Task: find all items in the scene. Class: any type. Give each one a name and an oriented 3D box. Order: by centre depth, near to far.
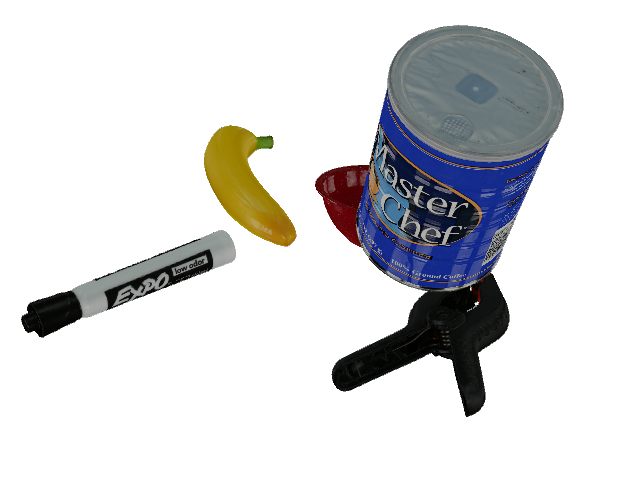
[{"bbox_3d":[-0.100,0.022,0.564,0.120,0.020,0.020,-22,11,-30],"label":"marker"},{"bbox_3d":[0.082,-0.048,0.668,0.102,0.103,0.140,0,-35,-8],"label":"coffee can"},{"bbox_3d":[0.102,0.076,0.817,0.120,0.039,0.171,19,41,35],"label":"clamp"},{"bbox_3d":[-0.064,-0.056,0.912,0.069,0.037,0.198,3,31,-10],"label":"banana"},{"bbox_3d":[0.072,-0.028,1.119,0.162,0.055,0.162,5,22,-2],"label":"bowl"}]
